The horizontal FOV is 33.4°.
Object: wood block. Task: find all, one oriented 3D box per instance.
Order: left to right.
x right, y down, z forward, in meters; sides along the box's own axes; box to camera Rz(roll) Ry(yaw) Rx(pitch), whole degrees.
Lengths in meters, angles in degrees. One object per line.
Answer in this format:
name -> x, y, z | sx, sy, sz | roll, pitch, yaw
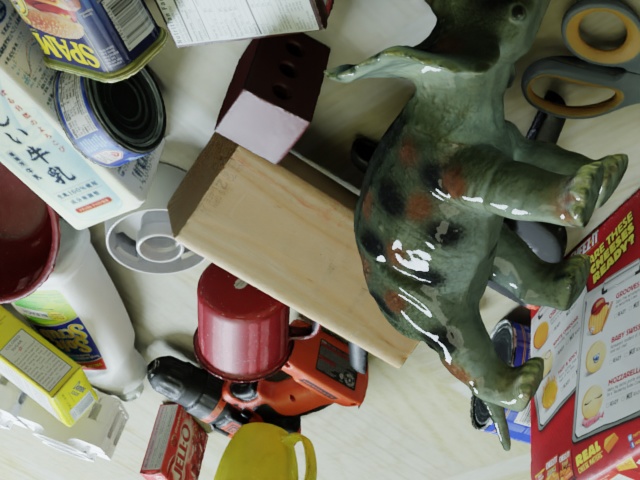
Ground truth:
wood block -> -0.006, 0.001, 0.823 | 0.206, 0.091, 0.090 | 31, 100, -20

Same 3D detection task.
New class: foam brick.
foam brick -> -0.033, -0.104, 0.742 | 0.053, 0.078, 0.051 | 26, 140, -17

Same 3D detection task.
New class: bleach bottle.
bleach bottle -> -0.223, 0.081, 1.026 | 0.103, 0.068, 0.250 | 3, 143, 22

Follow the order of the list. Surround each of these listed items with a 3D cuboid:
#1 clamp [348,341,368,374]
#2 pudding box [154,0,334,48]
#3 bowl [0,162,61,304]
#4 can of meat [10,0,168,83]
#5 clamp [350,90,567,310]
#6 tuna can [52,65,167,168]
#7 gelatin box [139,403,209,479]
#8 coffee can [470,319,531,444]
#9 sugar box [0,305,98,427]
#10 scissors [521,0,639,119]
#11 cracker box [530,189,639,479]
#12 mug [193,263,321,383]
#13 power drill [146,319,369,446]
clamp -> 0.039, 0.055, 0.942 | 0.120, 0.039, 0.171 | -34, 118, 24
pudding box -> -0.057, -0.175, 0.695 | 0.114, 0.039, 0.090 | -1, 141, 20
bowl -> -0.278, -0.029, 0.888 | 0.162, 0.055, 0.162 | 6, 116, 13
can of meat -> -0.161, -0.159, 0.705 | 0.102, 0.057, 0.084 | 20, 149, 40
clamp -> 0.125, -0.021, 0.832 | 0.165, 0.036, 0.210 | -5, 135, 22
tuna can -> -0.151, -0.098, 0.774 | 0.034, 0.086, 0.086 | -18, 132, 30
gelatin box -> -0.158, 0.236, 1.174 | 0.030, 0.089, 0.073 | -9, 137, 23
coffee can -> 0.217, 0.138, 0.948 | 0.140, 0.102, 0.103 | 16, 141, -5
sugar box -> -0.297, 0.102, 1.020 | 0.176, 0.048, 0.093 | 36, 157, 16
scissors -> 0.236, -0.114, 0.707 | 0.201, 0.016, 0.096 | 1, 130, 0
cracker box -> 0.229, 0.091, 0.800 | 0.072, 0.213, 0.164 | 21, 140, -14
mug -> -0.056, 0.066, 0.947 | 0.117, 0.093, 0.081 | 4, 136, 0
power drill -> -0.058, 0.142, 1.063 | 0.184, 0.057, 0.188 | 30, 141, -26
